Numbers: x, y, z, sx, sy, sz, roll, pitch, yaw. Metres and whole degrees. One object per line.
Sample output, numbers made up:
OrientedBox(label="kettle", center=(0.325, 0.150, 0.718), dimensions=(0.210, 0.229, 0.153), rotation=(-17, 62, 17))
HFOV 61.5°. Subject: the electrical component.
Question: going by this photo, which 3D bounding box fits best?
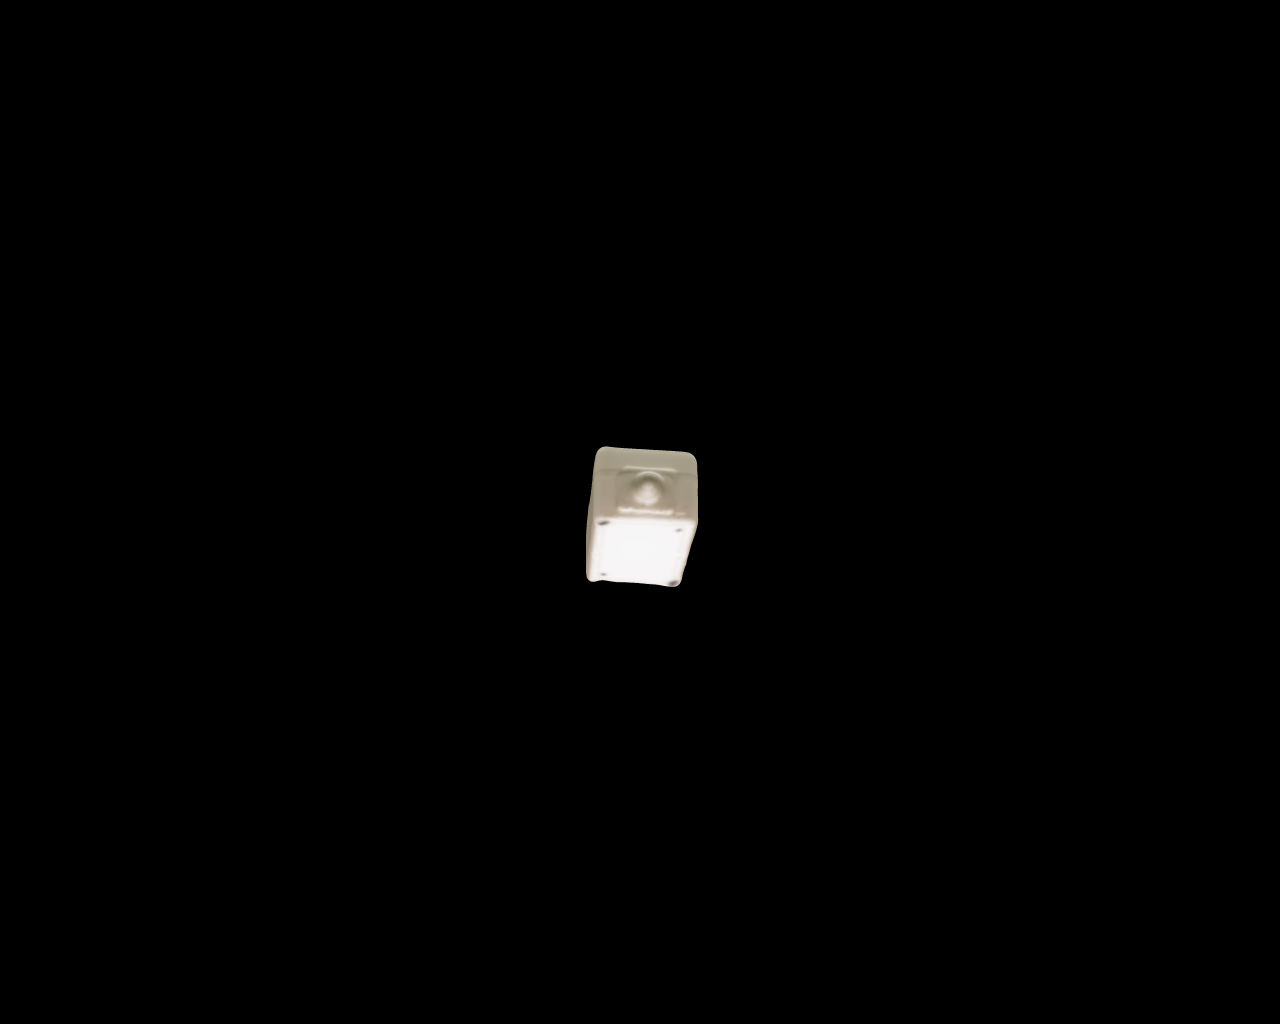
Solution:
OrientedBox(label="electrical component", center=(0.001, -0.003, 0.650), dimensions=(0.062, 0.061, 0.096), rotation=(3, -33, -5))
